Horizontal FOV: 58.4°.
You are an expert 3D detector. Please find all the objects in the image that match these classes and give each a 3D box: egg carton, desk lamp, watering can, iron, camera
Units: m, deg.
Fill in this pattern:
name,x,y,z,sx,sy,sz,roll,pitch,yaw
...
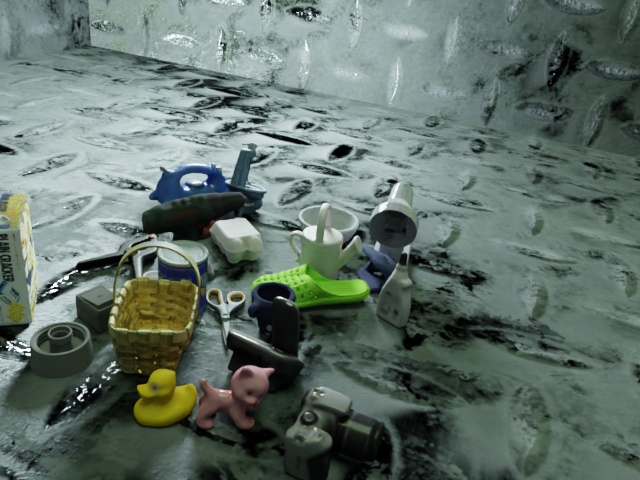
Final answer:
name,x,y,z,sx,sy,sz,roll,pitch,yaw
egg carton,-0.212,-0.001,1.465,0.107,0.069,0.149,-10,32,-31
desk lamp,0.190,-0.029,1.471,0.117,0.213,0.203,12,28,8
watering can,0.013,0.004,1.381,0.173,0.194,0.101,3,28,-9
iron,-0.357,-0.164,1.657,0.259,0.141,0.118,-17,36,-39
camera,0.028,0.306,0.910,0.136,0.101,0.143,16,28,14

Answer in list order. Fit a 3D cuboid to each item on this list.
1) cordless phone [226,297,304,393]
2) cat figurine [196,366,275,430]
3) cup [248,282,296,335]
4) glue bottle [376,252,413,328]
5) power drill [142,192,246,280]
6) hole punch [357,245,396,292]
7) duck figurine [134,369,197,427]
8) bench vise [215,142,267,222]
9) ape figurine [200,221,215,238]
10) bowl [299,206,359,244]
name,x,y,z,sx,sy,sz,roll,pitch,yaw
cordless phone,-0.098,0.168,1.047,0.147,0.185,0.094,18,29,19
cat figurine,-0.140,0.250,0.953,0.128,0.118,0.067,2,28,-10
cup,-0.106,0.151,1.175,0.091,0.095,0.118,24,31,28
glue bottle,0.171,0.104,1.255,0.037,0.173,0.077,-18,37,-40
power drill,-0.287,-0.010,1.311,0.230,0.208,0.075,-5,30,-24
hole punch,0.153,0.066,1.412,0.101,0.091,0.108,-3,29,-19
duck figurine,-0.256,0.253,0.951,0.105,0.086,0.077,-8,31,-28
bench vise,-0.214,-0.150,1.585,0.121,0.220,0.207,10,28,5
ape figurine,-0.320,-0.056,1.516,0.077,0.092,0.076,14,28,12
bowl,0.021,-0.028,1.574,0.167,0.075,0.167,6,27,-3
